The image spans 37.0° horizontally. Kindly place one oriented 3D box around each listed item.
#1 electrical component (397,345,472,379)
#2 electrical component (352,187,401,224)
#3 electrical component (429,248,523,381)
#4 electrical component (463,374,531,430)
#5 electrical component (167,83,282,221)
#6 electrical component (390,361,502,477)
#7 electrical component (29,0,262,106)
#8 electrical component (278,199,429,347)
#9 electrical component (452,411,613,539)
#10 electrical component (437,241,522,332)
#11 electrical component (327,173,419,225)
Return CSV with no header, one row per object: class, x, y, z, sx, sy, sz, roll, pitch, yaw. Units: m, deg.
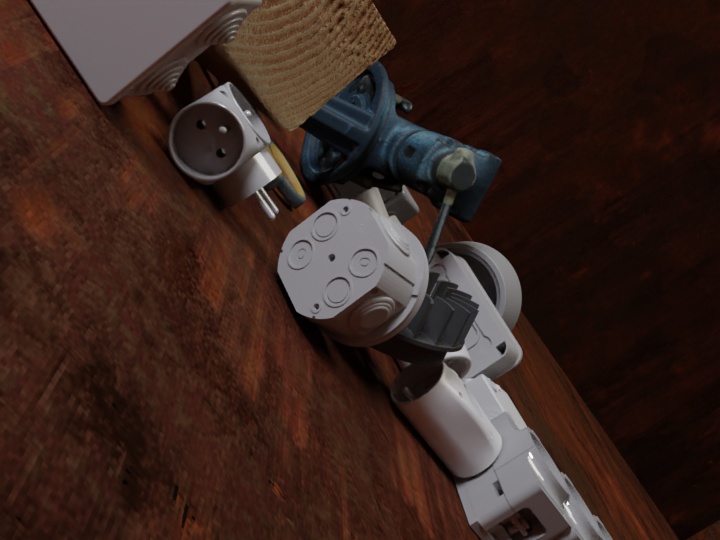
electrical component,0.053,0.061,0.818,0.055,0.055,0.047,44,18,-55
electrical component,0.012,-0.043,1.002,0.055,0.045,0.045,57,9,7
electrical component,0.078,0.048,0.919,0.113,0.078,0.057,60,12,22
electrical component,0.110,0.136,0.863,0.099,0.048,0.100,60,9,25
electrical component,-0.071,-0.063,0.618,0.079,0.044,0.077,55,9,-10
electrical component,0.057,0.093,0.748,0.077,0.043,0.079,52,9,-25
electrical component,-0.108,-0.142,0.527,0.099,0.100,0.048,56,21,-1
electrical component,-0.004,0.001,0.634,0.051,0.080,0.080,35,22,-54
electrical component,0.133,0.184,0.768,0.150,0.062,0.089,52,9,-25
electrical component,0.090,0.025,0.990,0.108,0.108,0.060,58,15,14
electrical component,0.008,-0.083,1.073,0.096,0.062,0.061,60,9,26
